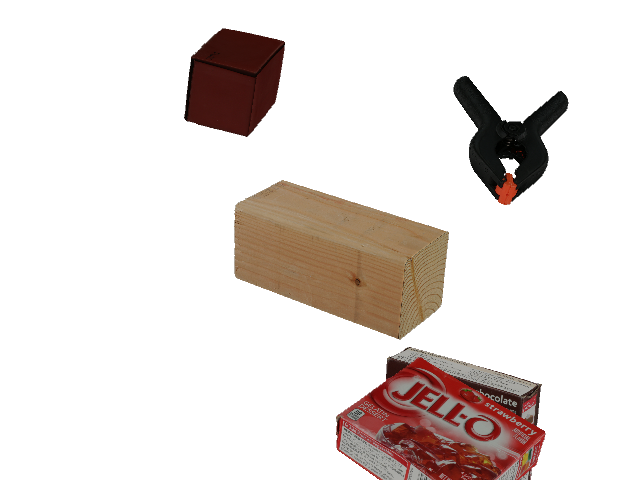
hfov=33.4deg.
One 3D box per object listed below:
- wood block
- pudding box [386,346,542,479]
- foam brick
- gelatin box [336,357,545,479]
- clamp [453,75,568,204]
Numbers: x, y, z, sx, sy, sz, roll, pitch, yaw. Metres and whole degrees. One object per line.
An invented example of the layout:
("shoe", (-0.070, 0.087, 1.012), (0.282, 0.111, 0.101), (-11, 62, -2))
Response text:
("wood block", (0.018, 0.016, 1.108), (0.206, 0.091, 0.090), (19, 31, 29))
("pudding box", (0.101, 0.136, 0.781), (0.114, 0.090, 0.039), (12, 19, 31))
("foam brick", (-0.065, -0.122, 0.810), (0.053, 0.051, 0.078), (15, 31, 9))
("gelatin box", (0.064, 0.108, 0.581), (0.089, 0.030, 0.073), (30, 41, 32))
("clamp", (0.183, -0.108, 1.087), (0.120, 0.039, 0.171), (12, 45, 12))
